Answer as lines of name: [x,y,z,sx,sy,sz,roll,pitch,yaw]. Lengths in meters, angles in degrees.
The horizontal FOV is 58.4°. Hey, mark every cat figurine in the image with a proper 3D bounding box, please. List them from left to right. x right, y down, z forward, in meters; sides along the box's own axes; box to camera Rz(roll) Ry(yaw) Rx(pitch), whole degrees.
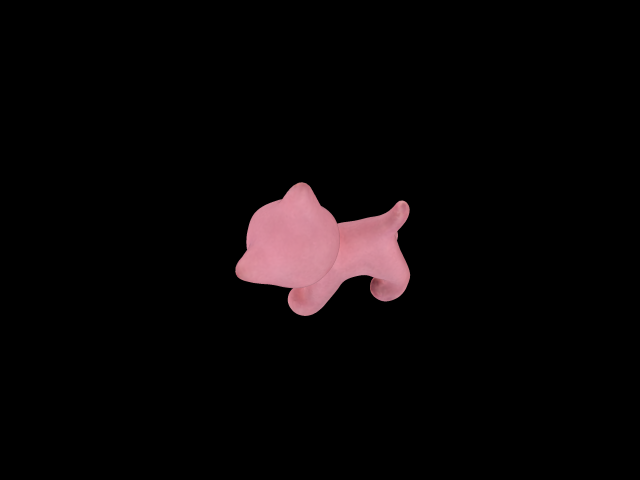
cat figurine: [0.004,0.001,0.400,0.128,0.118,0.067,-13,62,-7]
